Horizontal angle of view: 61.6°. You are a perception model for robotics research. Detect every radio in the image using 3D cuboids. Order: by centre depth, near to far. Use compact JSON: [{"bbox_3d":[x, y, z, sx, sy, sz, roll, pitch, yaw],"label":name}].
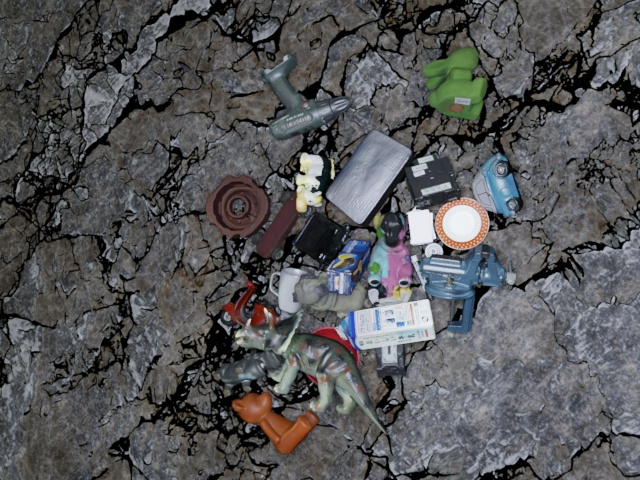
[{"bbox_3d":[0.126,-0.160,1.378,0.131,0.073,0.229,37,94,14],"label":"radio"}]

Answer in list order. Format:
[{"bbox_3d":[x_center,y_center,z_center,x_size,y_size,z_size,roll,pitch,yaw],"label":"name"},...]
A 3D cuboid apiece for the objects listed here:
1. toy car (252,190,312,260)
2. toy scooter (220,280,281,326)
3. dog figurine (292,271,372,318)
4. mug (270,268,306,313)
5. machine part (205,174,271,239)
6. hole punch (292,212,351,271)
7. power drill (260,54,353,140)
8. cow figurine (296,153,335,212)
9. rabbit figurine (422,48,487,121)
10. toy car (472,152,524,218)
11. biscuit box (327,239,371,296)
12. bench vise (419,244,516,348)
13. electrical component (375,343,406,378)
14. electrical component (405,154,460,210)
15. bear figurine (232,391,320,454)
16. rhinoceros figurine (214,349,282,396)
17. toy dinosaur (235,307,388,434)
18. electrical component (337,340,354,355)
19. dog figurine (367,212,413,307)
[{"bbox_3d":[-0.099,-0.040,1.434,0.089,0.053,0.202,33,88,27],"label":"toy car"},{"bbox_3d":[-0.173,0.186,1.430,0.184,0.075,0.135,21,92,19],"label":"toy scooter"},{"bbox_3d":[0.033,0.139,1.321,0.172,0.190,0.121,1,87,12],"label":"dog figurine"},{"bbox_3d":[-0.082,0.132,1.408,0.110,0.081,0.107,12,98,10],"label":"mug"},{"bbox_3d":[-0.220,-0.090,1.468,0.180,0.056,0.179,-1,86,13],"label":"machine part"},{"bbox_3d":[-0.003,-0.004,1.400,0.116,0.092,0.142,34,85,-12],"label":"hole punch"},{"bbox_3d":[-0.052,-0.387,1.439,0.232,0.086,0.207,-29,88,13],"label":"power drill"},{"bbox_3d":[-0.014,-0.143,1.392,0.098,0.068,0.167,6,64,1],"label":"cow figurine"},{"bbox_3d":[0.339,-0.396,1.336,0.159,0.121,0.170,6,70,21],"label":"rabbit figurine"},{"bbox_3d":[0.421,-0.124,1.291,0.103,0.109,0.161,-16,91,25],"label":"toy car"},{"bbox_3d":[0.073,0.061,1.308,0.059,0.203,0.062,7,114,16],"label":"biscuit box"},{"bbox_3d":[0.347,0.127,1.286,0.224,0.129,0.240,3,108,5],"label":"bench vise"},{"bbox_3d":[0.176,0.280,1.345,0.075,0.047,0.119,-10,45,11],"label":"electrical component"},{"bbox_3d":[0.274,-0.148,1.326,0.115,0.058,0.134,-12,56,5],"label":"electrical component"},{"bbox_3d":[-0.118,0.446,1.380,0.196,0.120,0.132,43,93,18],"label":"bear figurine"},{"bbox_3d":[-0.187,0.340,1.410,0.190,0.112,0.073,-24,98,23],"label":"rhinoceros figurine"},{"bbox_3d":[0.001,0.294,1.282,0.405,0.131,0.192,19,95,12],"label":"toy dinosaur"},{"bbox_3d":[0.035,0.281,1.339,0.094,0.021,0.063,-20,82,13],"label":"electrical component"},{"bbox_3d":[0.175,0.038,1.341,0.109,0.191,0.219,1,54,7],"label":"dog figurine"}]
